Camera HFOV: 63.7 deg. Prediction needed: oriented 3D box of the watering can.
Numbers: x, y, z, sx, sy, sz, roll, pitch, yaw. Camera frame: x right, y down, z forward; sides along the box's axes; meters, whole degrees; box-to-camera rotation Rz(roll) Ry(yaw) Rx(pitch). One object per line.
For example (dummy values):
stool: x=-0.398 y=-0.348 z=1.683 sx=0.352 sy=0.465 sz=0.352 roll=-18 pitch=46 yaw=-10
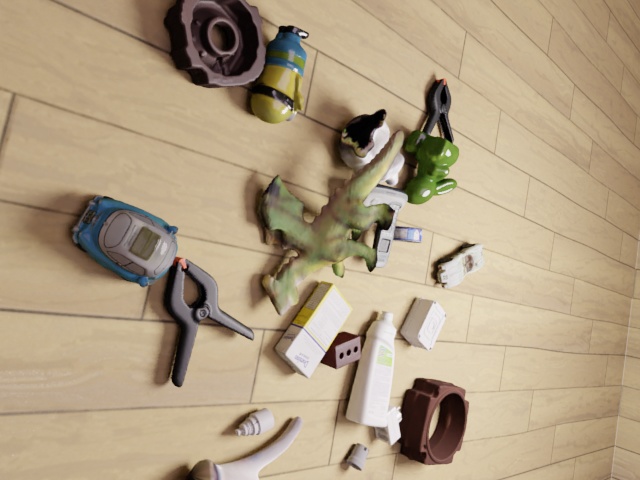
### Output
watering can: x=-0.146 y=0.455 z=0.915 sx=0.103 sy=0.356 sz=0.221 roll=-17 pitch=-47 yaw=40

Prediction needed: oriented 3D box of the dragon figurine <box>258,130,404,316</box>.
dragon figurine: x=0.003 y=-0.050 z=0.989 sx=0.242 sy=0.410 sz=0.123 roll=17 pitch=1 yaw=-26

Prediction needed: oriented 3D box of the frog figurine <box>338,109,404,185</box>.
frog figurine: x=0.115 y=-0.191 z=1.116 sx=0.122 sy=0.140 sz=0.157 roll=-3 pitch=-27 yaw=27
